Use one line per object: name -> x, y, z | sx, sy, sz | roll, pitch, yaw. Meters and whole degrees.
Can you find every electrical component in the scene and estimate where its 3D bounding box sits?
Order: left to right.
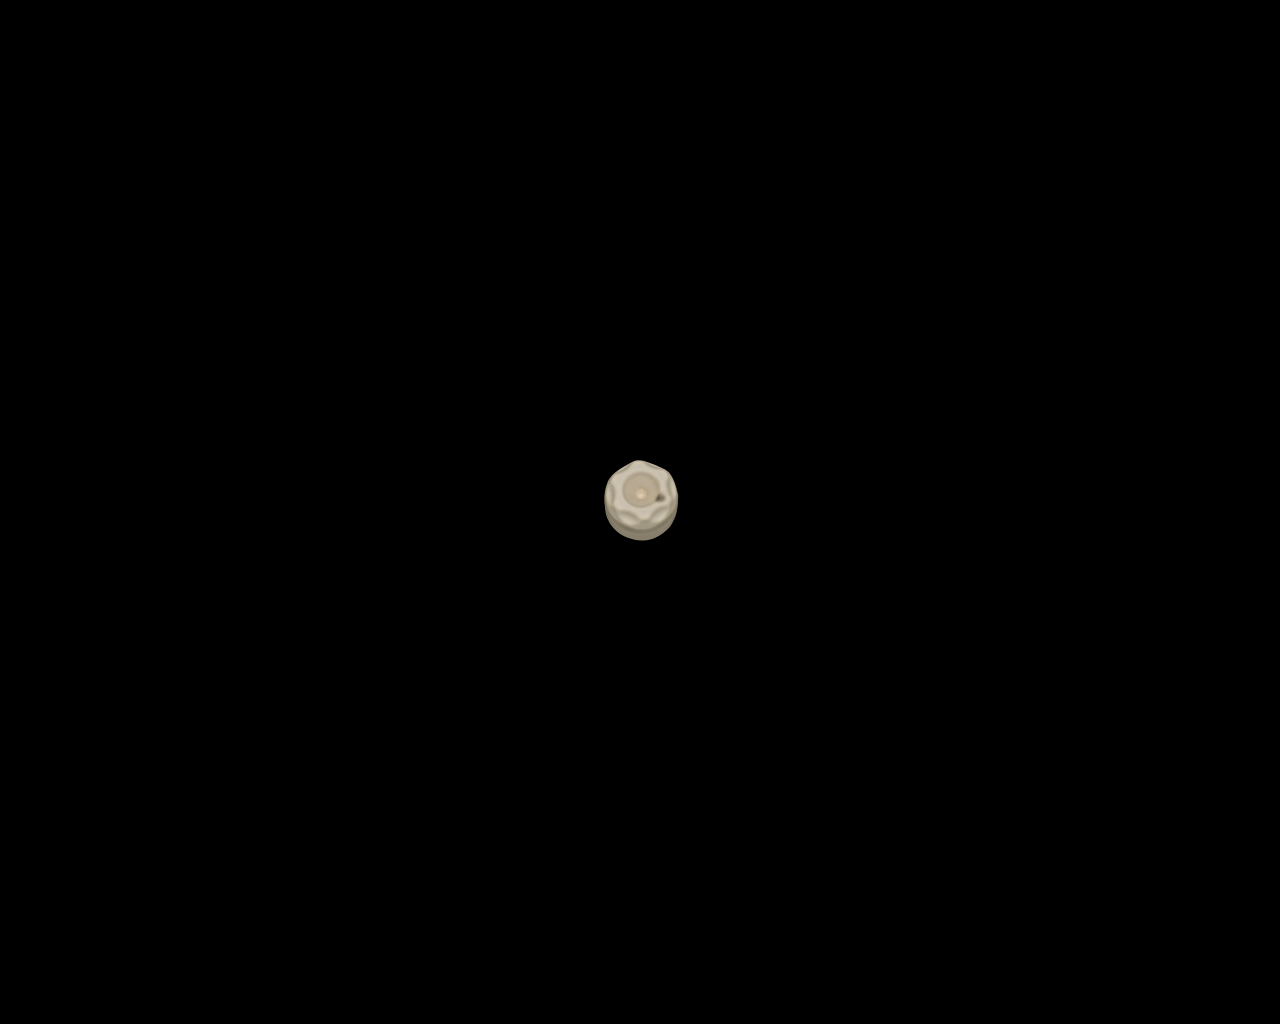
electrical component -> 0.001, -0.003, 0.650 | 0.043, 0.043, 0.062 | 0, -21, 0
